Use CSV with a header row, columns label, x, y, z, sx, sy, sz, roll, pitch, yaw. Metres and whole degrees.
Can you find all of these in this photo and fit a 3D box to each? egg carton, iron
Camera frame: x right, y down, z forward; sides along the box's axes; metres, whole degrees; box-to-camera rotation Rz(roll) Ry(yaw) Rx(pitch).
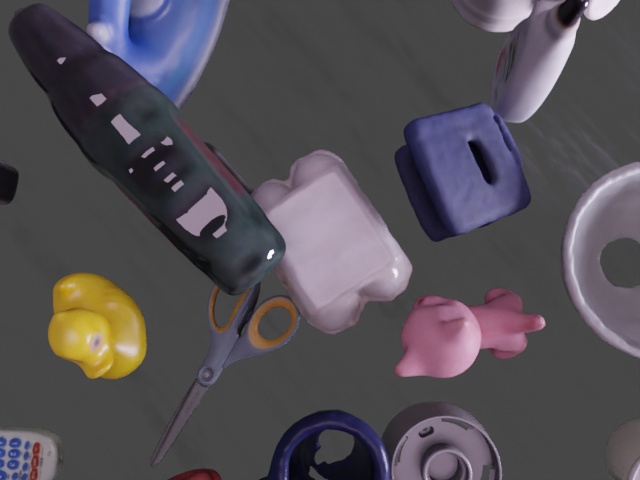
label,x,y,z,sx,sy,sz,roll,pitch,yaw
egg carton,0.005,0.002,0.508,0.107,0.069,0.150,-34,85,-1
iron,-0.158,-0.208,0.496,0.118,0.141,0.258,12,85,3

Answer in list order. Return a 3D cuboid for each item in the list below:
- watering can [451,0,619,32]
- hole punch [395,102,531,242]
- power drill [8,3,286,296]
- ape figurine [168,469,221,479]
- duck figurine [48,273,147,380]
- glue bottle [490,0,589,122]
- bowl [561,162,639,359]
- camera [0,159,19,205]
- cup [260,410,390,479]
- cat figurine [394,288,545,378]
label,x,y,z,sx,sy,sz,roll,pitch,yaw
watering can,0.176,-0.255,0.464,0.173,0.194,0.101,33,87,5
hole punch,0.126,-0.064,0.499,0.101,0.091,0.108,-23,84,0
power drill,-0.114,-0.054,0.447,0.075,0.208,0.229,-43,85,-2
ape figurine,-0.112,0.235,0.478,0.076,0.092,0.078,24,86,4
duck figurine,-0.205,0.076,0.499,0.077,0.086,0.104,-32,84,-1
glue bottle,0.178,-0.156,0.465,0.037,0.173,0.078,6,85,3
bowl,0.281,0.020,0.495,0.167,0.075,0.167,0,85,2
camera,-0.368,-0.025,0.506,0.143,0.101,0.137,9,85,3
cup,-0.003,0.187,0.478,0.117,0.095,0.092,-19,84,0
cat figurine,0.120,0.076,0.473,0.127,0.118,0.067,-8,84,1
